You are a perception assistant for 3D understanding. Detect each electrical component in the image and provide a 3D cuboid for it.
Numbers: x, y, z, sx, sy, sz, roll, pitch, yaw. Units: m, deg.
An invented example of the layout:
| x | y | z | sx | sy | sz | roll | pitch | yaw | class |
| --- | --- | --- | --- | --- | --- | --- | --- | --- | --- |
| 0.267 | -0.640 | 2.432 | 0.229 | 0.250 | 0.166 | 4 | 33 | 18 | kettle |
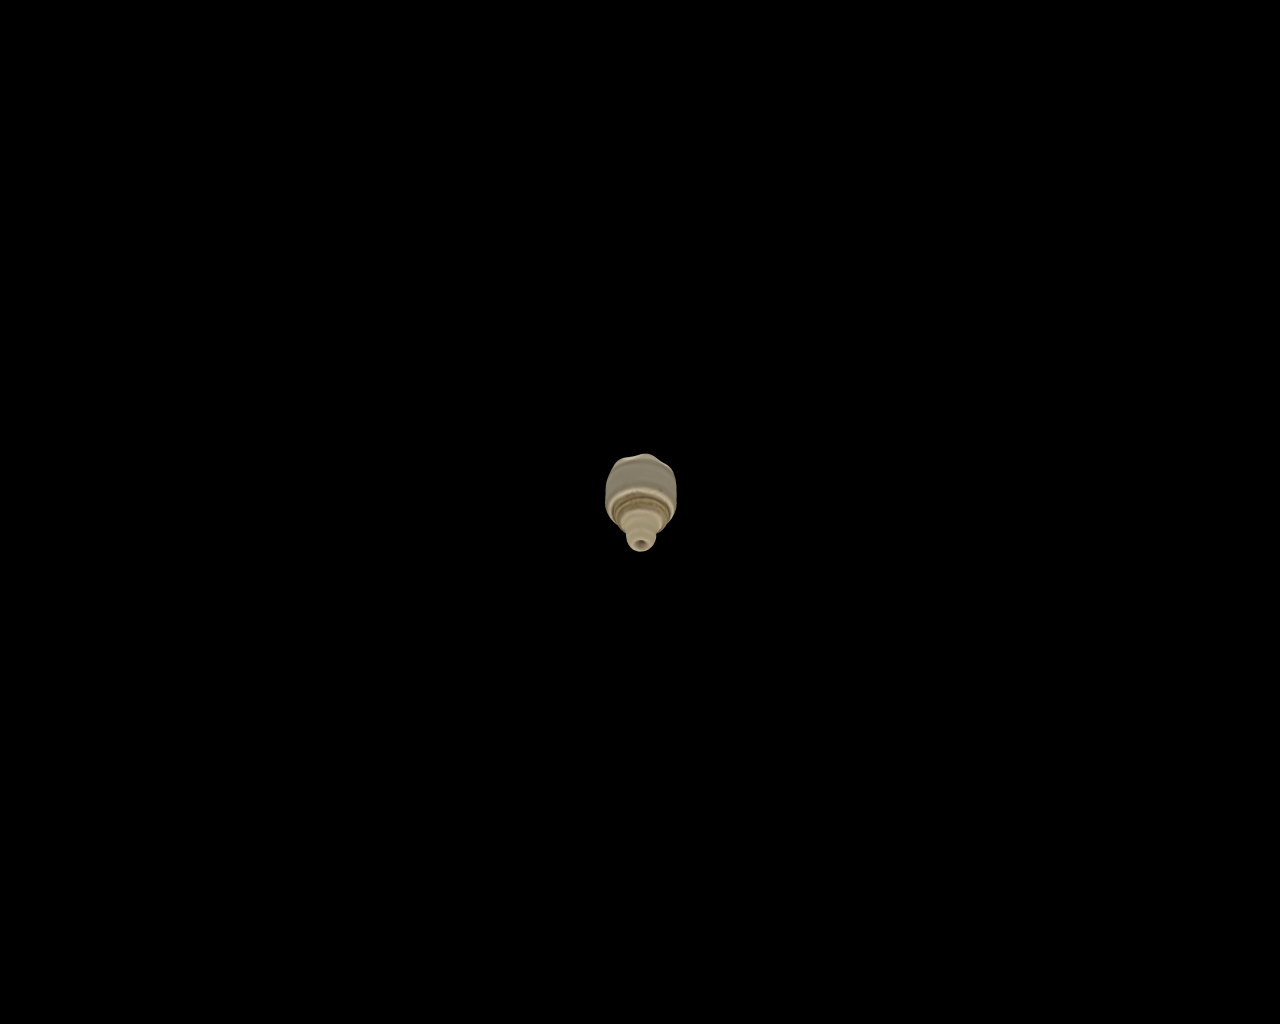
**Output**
| x | y | z | sx | sy | sz | roll | pitch | yaw | class |
| --- | --- | --- | --- | --- | --- | --- | --- | --- | --- |
| 0.001 | -0.003 | 0.650 | 0.043 | 0.062 | 0.043 | 0 | -43 | 0 | electrical component |
